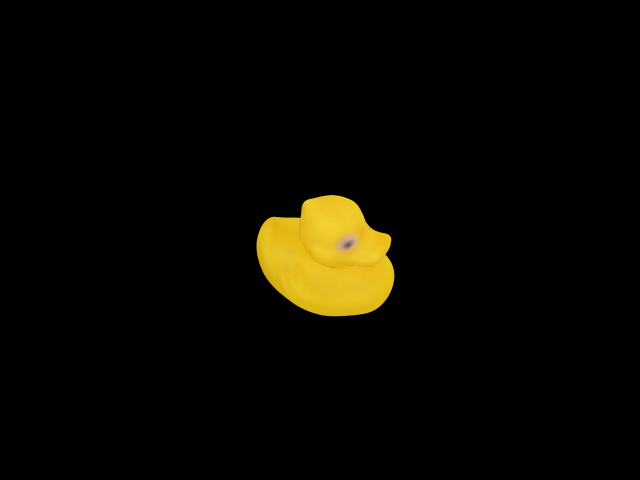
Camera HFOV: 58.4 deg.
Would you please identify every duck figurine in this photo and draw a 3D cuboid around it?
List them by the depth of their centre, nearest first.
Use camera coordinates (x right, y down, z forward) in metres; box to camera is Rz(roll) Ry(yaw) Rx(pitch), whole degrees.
[{"bbox_3d":[0.004,0.001,0.400,0.104,0.086,0.077,20,59,13],"label":"duck figurine"}]
